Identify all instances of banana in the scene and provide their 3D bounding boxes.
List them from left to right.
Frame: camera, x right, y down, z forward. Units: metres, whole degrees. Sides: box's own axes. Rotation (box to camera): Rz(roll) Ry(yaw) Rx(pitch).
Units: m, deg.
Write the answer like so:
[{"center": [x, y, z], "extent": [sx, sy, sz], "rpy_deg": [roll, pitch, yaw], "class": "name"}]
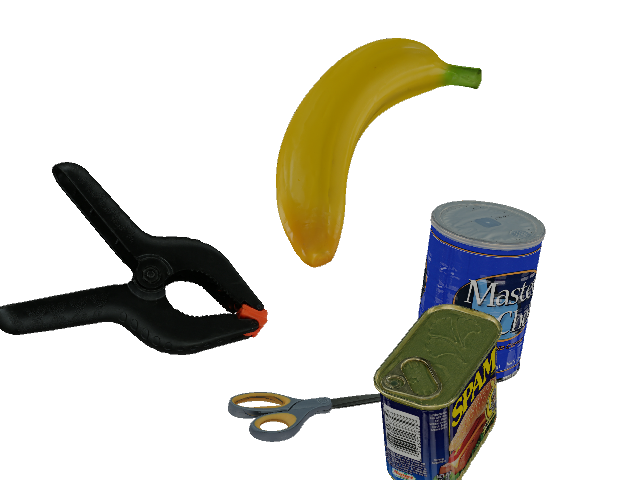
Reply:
[{"center": [0.020, -0.061, 0.568], "extent": [0.070, 0.037, 0.197], "rpy_deg": [23, 47, 19], "class": "banana"}]

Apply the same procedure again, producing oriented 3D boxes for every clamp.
[{"center": [-0.117, 0.017, 0.697], "extent": [0.171, 0.120, 0.039], "rpy_deg": [13, -17, -15], "class": "clamp"}]

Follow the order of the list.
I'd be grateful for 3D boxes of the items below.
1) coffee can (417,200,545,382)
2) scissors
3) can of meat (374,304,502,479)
[{"center": [0.144, 0.046, 0.985], "extent": [0.103, 0.140, 0.103], "rpy_deg": [5, 23, -2], "class": "coffee can"}, {"center": [-0.002, 0.195, 1.195], "extent": [0.201, 0.016, 0.096], "rpy_deg": [3, 23, -11], "class": "scissors"}, {"center": [0.081, 0.107, 0.716], "extent": [0.058, 0.084, 0.102], "rpy_deg": [15, 38, 28], "class": "can of meat"}]
